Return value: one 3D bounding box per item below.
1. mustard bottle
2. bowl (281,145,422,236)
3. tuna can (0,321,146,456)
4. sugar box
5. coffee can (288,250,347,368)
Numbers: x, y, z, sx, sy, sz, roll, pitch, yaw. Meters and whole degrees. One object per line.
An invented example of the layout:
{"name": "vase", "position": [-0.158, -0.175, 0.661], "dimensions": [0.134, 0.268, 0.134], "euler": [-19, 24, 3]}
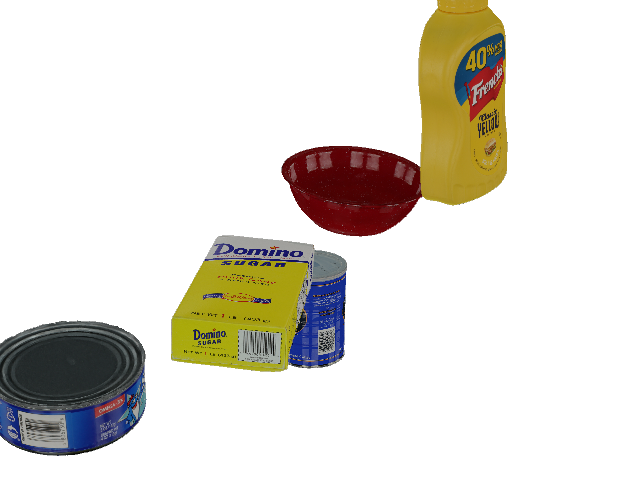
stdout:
{"name": "mustard bottle", "position": [0.120, -0.133, 0.891], "dimensions": [0.058, 0.192, 0.096], "euler": [17, 33, 38]}
{"name": "bowl", "position": [0.036, -0.049, 1.161], "dimensions": [0.162, 0.055, 0.162], "euler": [5, 26, -2]}
{"name": "tuna can", "position": [-0.139, 0.080, 0.587], "dimensions": [0.086, 0.034, 0.086], "euler": [1, 27, -1]}
{"name": "sugar box", "position": [-0.061, 0.048, 0.902], "dimensions": [0.093, 0.048, 0.176], "euler": [6, 25, 4]}
{"name": "coffee can", "position": [-0.014, 0.097, 1.524], "dimensions": [0.103, 0.140, 0.103], "euler": [1, 21, 0]}
